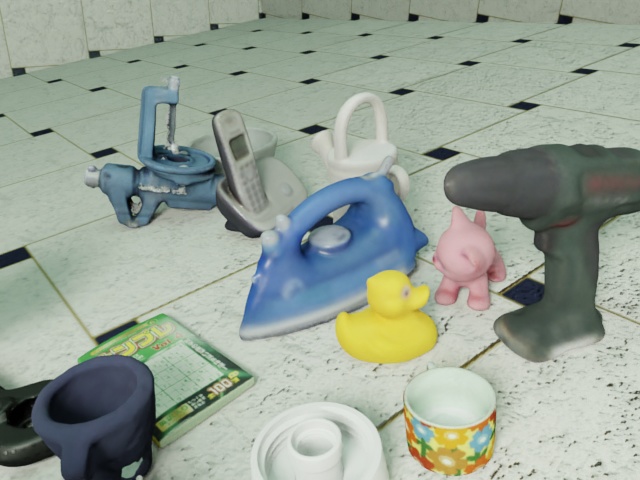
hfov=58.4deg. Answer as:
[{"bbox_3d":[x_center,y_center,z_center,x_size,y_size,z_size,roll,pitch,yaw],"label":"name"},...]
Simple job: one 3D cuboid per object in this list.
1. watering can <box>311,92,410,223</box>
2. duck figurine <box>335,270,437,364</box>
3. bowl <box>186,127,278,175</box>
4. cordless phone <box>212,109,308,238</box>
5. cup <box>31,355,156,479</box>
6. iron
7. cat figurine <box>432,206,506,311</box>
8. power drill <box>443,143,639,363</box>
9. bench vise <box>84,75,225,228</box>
[{"bbox_3d":[0.053,-0.108,0.799,0.172,0.194,0.101,9,32,27],"label":"watering can"},{"bbox_3d":[0.066,0.071,0.579,0.104,0.086,0.077,-5,28,3],"label":"duck figurine"},{"bbox_3d":[-0.154,-0.146,1.041,0.167,0.075,0.167,-5,28,3],"label":"bowl"},{"bbox_3d":[-0.093,-0.111,0.845,0.093,0.185,0.148,10,32,28],"label":"cordless phone"},{"bbox_3d":[-0.169,0.162,0.452,0.091,0.095,0.117,-9,28,-4],"label":"cup"},{"bbox_3d":[0.006,0.002,0.661,0.259,0.142,0.118,-27,34,-32],"label":"iron"},{"bbox_3d":[0.165,0.012,0.634,0.067,0.118,0.128,9,32,27],"label":"cat figurine"},{"bbox_3d":[0.218,0.006,0.537,0.230,0.209,0.075,-16,30,-17],"label":"power drill"},{"bbox_3d":[-0.259,-0.132,0.884,0.208,0.220,0.121,-21,31,-24],"label":"bench vise"}]
